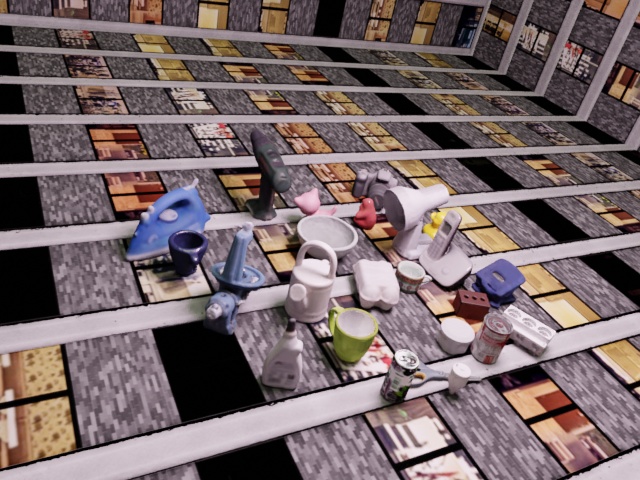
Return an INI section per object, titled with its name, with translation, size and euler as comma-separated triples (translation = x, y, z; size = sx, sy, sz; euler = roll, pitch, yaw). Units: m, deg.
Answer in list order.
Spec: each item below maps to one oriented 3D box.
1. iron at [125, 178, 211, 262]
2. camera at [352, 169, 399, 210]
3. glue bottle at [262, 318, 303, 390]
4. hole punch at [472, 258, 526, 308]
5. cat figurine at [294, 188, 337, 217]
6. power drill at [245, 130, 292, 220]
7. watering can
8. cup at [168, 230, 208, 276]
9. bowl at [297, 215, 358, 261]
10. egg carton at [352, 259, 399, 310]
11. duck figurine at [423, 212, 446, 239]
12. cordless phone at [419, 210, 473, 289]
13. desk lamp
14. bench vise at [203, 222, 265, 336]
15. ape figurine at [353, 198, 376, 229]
[iron]
translation = -0.385, -0.056, 1.430
size = 0.118, 0.141, 0.259
euler = 26, 35, 18
[camera]
translation = 0.176, -0.166, 1.832
size = 0.143, 0.101, 0.137
euler = 16, 33, 3
[glue bottle]
translation = -0.065, 0.218, 1.112
size = 0.078, 0.173, 0.037
euler = 10, 33, -5
[hole punch]
translation = 0.480, 0.113, 1.538
size = 0.101, 0.091, 0.108
euler = -8, 39, -30
[cat figurine]
translation = -0.012, -0.088, 1.634
size = 0.127, 0.118, 0.067
euler = 14, 33, 1
[power drill]
translation = -0.157, -0.174, 1.626
size = 0.076, 0.208, 0.229
euler = -9, 39, -30
[watering can]
translation = -0.017, 0.091, 1.298
size = 0.101, 0.194, 0.173
euler = 10, 33, -5
[cup]
translation = -0.310, 0.045, 1.351
size = 0.092, 0.095, 0.117
euler = -6, 38, -27
[bowl]
translation = 0.014, 0.006, 1.544
size = 0.167, 0.075, 0.167
euler = 10, 34, -6
[egg carton]
translation = 0.140, 0.110, 1.440
size = 0.107, 0.069, 0.150
euler = 5, 34, -13
[duck figurine]
translation = 0.363, -0.040, 1.726
size = 0.078, 0.086, 0.104
euler = -8, 39, -29
[cordless phone]
translation = 0.354, 0.024, 1.539
size = 0.094, 0.185, 0.147
euler = -10, 40, -32
[desk lamp]
translation = 0.267, -0.058, 1.602
size = 0.204, 0.213, 0.117
euler = -7, 38, -28
[bench vise]
translation = -0.176, 0.084, 1.228
size = 0.121, 0.220, 0.207
euler = 8, 34, -8
[ape figurine]
translation = 0.137, -0.084, 1.705
size = 0.078, 0.092, 0.076
euler = -15, 43, -36
